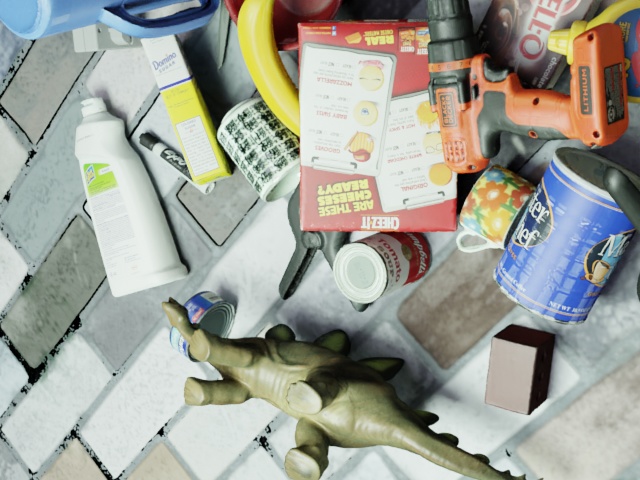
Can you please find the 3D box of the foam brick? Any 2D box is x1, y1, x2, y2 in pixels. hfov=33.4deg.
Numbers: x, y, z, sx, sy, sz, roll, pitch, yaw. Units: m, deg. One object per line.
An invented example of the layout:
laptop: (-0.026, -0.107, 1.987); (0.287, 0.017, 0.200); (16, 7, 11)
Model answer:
foam brick: (0.208, 0.135, 1.113); (0.051, 0.052, 0.078); (13, 109, 29)

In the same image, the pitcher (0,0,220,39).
pitcher: (-0.232, -0.293, 1.169); (0.149, 0.242, 0.145); (16, 124, 37)

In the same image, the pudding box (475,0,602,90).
pudding box: (0.210, -0.213, 1.036); (0.090, 0.039, 0.114); (35, 118, 20)

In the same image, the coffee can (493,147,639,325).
coffee can: (0.242, -0.004, 1.027); (0.103, 0.102, 0.140); (34, 117, 22)

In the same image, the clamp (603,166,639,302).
clamp: (0.322, 0.006, 0.971); (0.036, 0.164, 0.210); (-137, 42, -60)

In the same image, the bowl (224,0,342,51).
bowl: (-0.029, -0.288, 1.161); (0.162, 0.055, 0.162); (8, 106, 31)

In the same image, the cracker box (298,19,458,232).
cracker box: (0.061, -0.119, 1.105); (0.164, 0.072, 0.214); (1, 103, 6)

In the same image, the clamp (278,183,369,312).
clamp: (-0.008, 0.002, 1.228); (0.120, 0.039, 0.171); (-5, 101, 29)

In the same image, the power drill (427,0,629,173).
power drill: (0.182, -0.153, 0.977); (0.188, 0.057, 0.184); (4, 110, 43)

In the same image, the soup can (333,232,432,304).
soup can: (0.067, 0.025, 1.146); (0.069, 0.102, 0.068); (8, 105, 31)

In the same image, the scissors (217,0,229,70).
scissors: (-0.090, -0.299, 1.221); (0.096, 0.016, 0.202); (2, 102, 32)

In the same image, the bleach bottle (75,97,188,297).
bleach bottle: (-0.250, -0.060, 1.354); (0.103, 0.068, 0.251); (-15, 90, 33)

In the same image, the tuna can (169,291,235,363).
tuna can: (-0.145, 0.106, 1.311); (0.034, 0.085, 0.086); (31, 116, 25)

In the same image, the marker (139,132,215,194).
marker: (-0.180, -0.097, 1.324); (0.121, 0.020, 0.020); (37, 118, 20)

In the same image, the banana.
banana: (-0.046, -0.186, 1.147); (0.070, 0.037, 0.198); (8, 129, 36)

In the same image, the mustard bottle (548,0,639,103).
mustard bottle: (0.302, -0.170, 0.960); (0.192, 0.058, 0.096); (11, 111, 21)

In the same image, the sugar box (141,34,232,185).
sugar box: (-0.155, -0.153, 1.250); (0.048, 0.093, 0.176); (-18, 90, -1)
